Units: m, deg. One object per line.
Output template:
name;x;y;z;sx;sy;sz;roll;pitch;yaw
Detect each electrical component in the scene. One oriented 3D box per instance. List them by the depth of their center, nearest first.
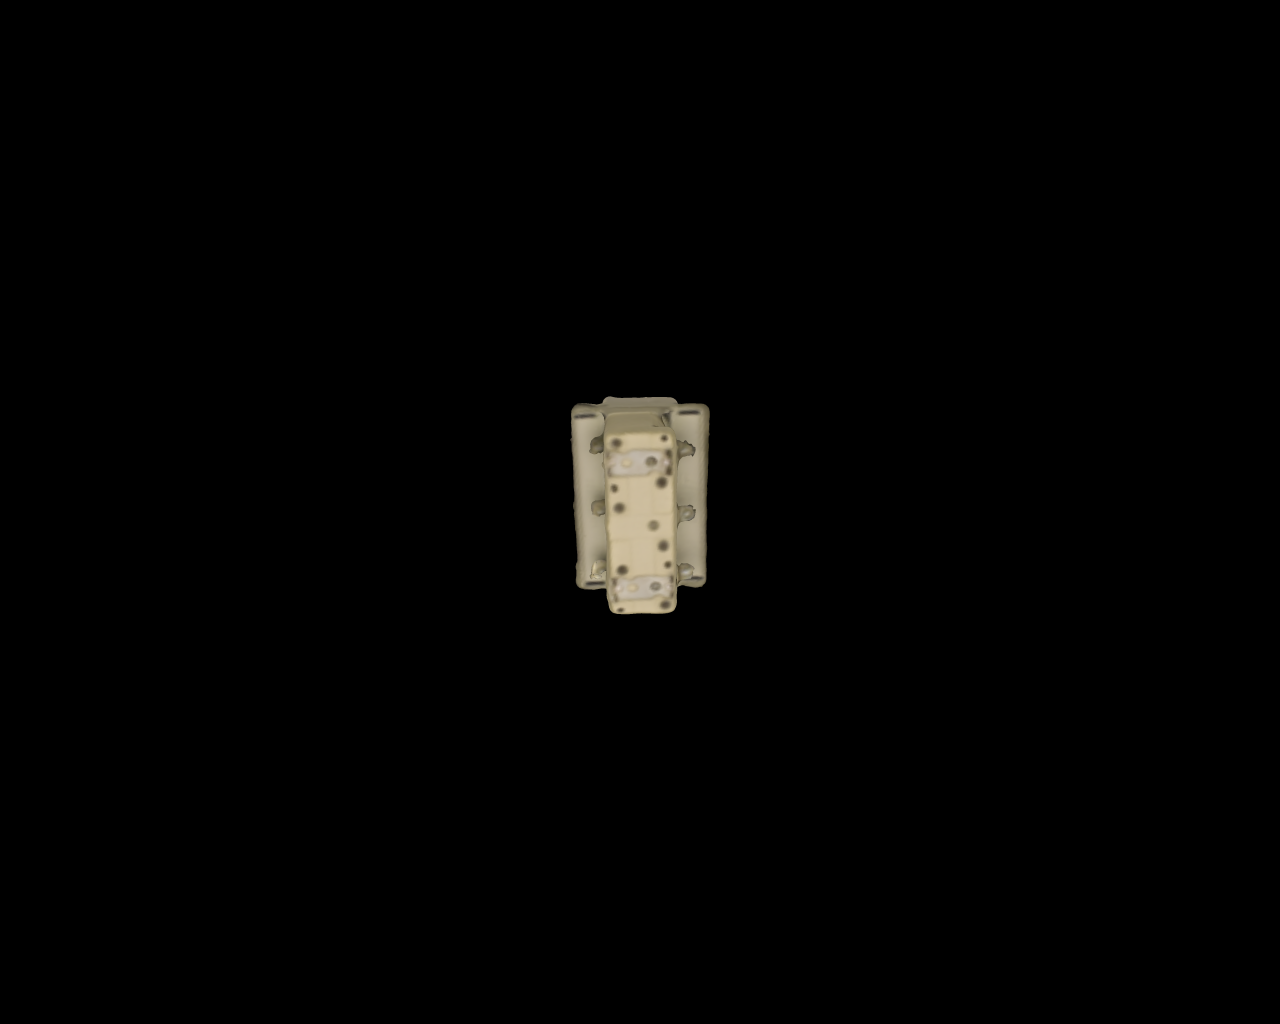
electrical component;0.001;-0.003;0.650;0.079;0.121;0.063;0;24;0
